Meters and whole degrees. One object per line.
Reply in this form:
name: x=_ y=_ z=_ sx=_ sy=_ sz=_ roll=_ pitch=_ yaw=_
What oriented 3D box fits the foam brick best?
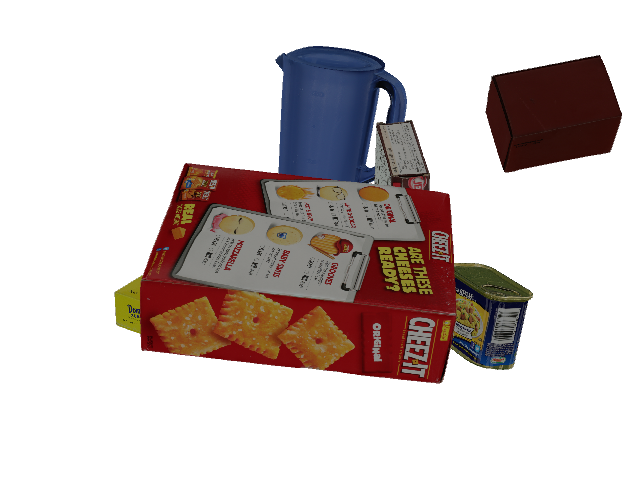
foam brick: x=0.160 y=-0.087 z=0.736 sx=0.078 sy=0.051 sz=0.053 roll=-11 pitch=-25 yaw=-2

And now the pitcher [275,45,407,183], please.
pitcher: x=0.015 y=-0.127 z=1.409 sx=0.144 sy=0.243 sz=0.149 roll=-2 pitch=23 yaw=-19

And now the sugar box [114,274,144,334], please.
sugar box: x=-0.121 y=0.046 z=1.103 sx=0.093 sy=0.048 sz=0.176 roll=16 pitch=32 yaw=25

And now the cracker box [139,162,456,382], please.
cracker box: x=-0.012 y=0.021 z=0.790 sx=0.213 sy=0.072 sz=0.164 roll=7 pitch=33 yaw=1

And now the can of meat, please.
can of meat: x=0.172 y=0.080 z=1.134 sx=0.057 sy=0.084 sz=0.102 roll=1 pitch=18 yaw=-27

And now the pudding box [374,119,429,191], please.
pudding box: x=0.073 y=-0.046 z=0.971 sx=0.039 sy=0.090 sz=0.113 roll=-3 pitch=32 yaw=-5
